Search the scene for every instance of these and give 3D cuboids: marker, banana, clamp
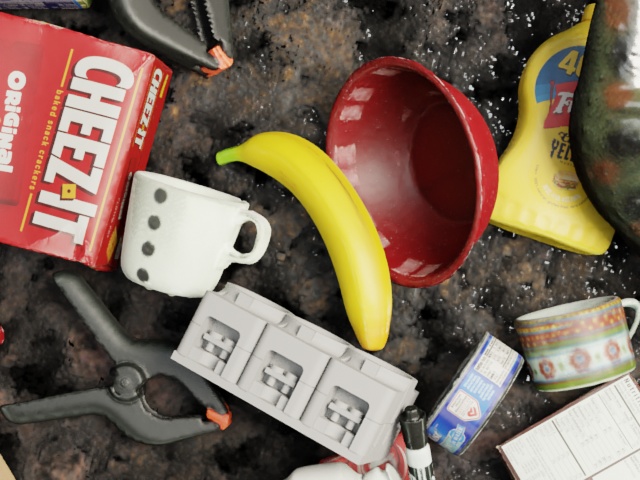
[{"bbox_3d":[0.071,0.168,0.735,0.020,0.020,0.121,-9,110,4],"label":"marker"},{"bbox_3d":[0.003,-0.014,0.771,0.198,0.037,0.070,52,124,21],"label":"banana"},{"bbox_3d":[-0.125,-0.220,0.787,0.164,0.036,0.210,-47,107,-24],"label":"clamp"},{"bbox_3d":[-0.145,0.094,0.798,0.171,0.039,0.120,13,94,-1],"label":"clamp"}]

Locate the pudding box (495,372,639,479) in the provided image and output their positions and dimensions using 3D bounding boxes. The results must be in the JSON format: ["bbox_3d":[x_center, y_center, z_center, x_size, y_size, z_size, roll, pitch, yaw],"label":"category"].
[{"bbox_3d":[0.195,0.159,0.760,0.113,0.039,0.090,-29,73,1],"label":"pudding box"}]

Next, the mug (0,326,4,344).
[{"bbox_3d":[-0.294,0.073,0.789,0.117,0.081,0.093,0,88,5],"label":"mug"}]

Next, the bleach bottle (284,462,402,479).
[{"bbox_3d":[-0.047,0.238,0.754,0.251,0.068,0.102,-32,84,11],"label":"bleach bottle"}]

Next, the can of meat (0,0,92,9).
[{"bbox_3d":[-0.216,-0.225,0.807,0.084,0.057,0.102,0,88,3],"label":"can of meat"}]

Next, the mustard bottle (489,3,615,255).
[{"bbox_3d":[0.187,-0.092,0.766,0.096,0.058,0.191,19,89,1],"label":"mustard bottle"}]

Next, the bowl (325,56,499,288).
[{"bbox_3d":[0.073,-0.050,0.750,0.055,0.162,0.162,-14,86,-35],"label":"bowl"}]

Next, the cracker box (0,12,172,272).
[{"bbox_3d":[-0.238,-0.083,0.795,0.214,0.072,0.164,16,89,5],"label":"cracker box"}]

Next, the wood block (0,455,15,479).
[{"bbox_3d":[-0.254,0.235,0.776,0.090,0.091,0.206,-33,86,3],"label":"wood block"}]

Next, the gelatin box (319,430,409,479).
[{"bbox_3d":[0.047,0.191,0.782,0.073,0.030,0.089,-23,87,3],"label":"gelatin box"}]

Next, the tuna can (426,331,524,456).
[{"bbox_3d":[0.107,0.108,0.751,0.034,0.086,0.086,34,91,8],"label":"tuna can"}]
